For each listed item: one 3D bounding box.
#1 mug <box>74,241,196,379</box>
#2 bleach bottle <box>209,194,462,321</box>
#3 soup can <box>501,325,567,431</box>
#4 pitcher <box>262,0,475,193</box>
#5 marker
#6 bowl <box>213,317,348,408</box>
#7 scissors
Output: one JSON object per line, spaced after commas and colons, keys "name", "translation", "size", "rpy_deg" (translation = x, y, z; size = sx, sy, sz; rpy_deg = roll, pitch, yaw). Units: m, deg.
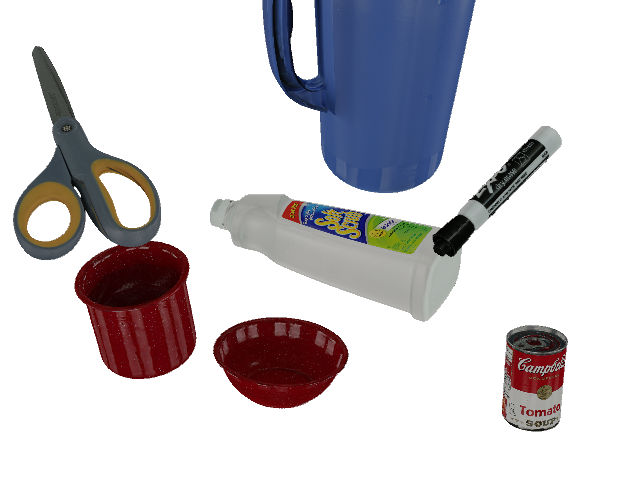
{"name": "mug", "translation": [-0.153, 0.053, 0.889], "size": [0.093, 0.081, 0.117], "rpy_deg": [-19, 37, -17]}
{"name": "bleach bottle", "translation": [0.004, 0.003, 1.033], "size": [0.251, 0.068, 0.102], "rpy_deg": [14, 29, 22]}
{"name": "soup can", "translation": [0.243, 0.157, 1.216], "size": [0.068, 0.102, 0.068], "rpy_deg": [0, 22, 0]}
{"name": "pitcher", "translation": [0.046, -0.154, 0.861], "size": [0.149, 0.243, 0.144], "rpy_deg": [17, 49, 14]}
{"name": "marker", "translation": [0.116, -0.032, 0.702], "size": [0.121, 0.020, 0.020], "rpy_deg": [-44, 19, -21]}
{"name": "bowl", "translation": [-0.048, 0.154, 1.284], "size": [0.162, 0.055, 0.162], "rpy_deg": [2, 25, -1]}
{"name": "scissors", "translation": [-0.175, -0.055, 0.681], "size": [0.096, 0.016, 0.202], "rpy_deg": [-30, 54, -23]}
